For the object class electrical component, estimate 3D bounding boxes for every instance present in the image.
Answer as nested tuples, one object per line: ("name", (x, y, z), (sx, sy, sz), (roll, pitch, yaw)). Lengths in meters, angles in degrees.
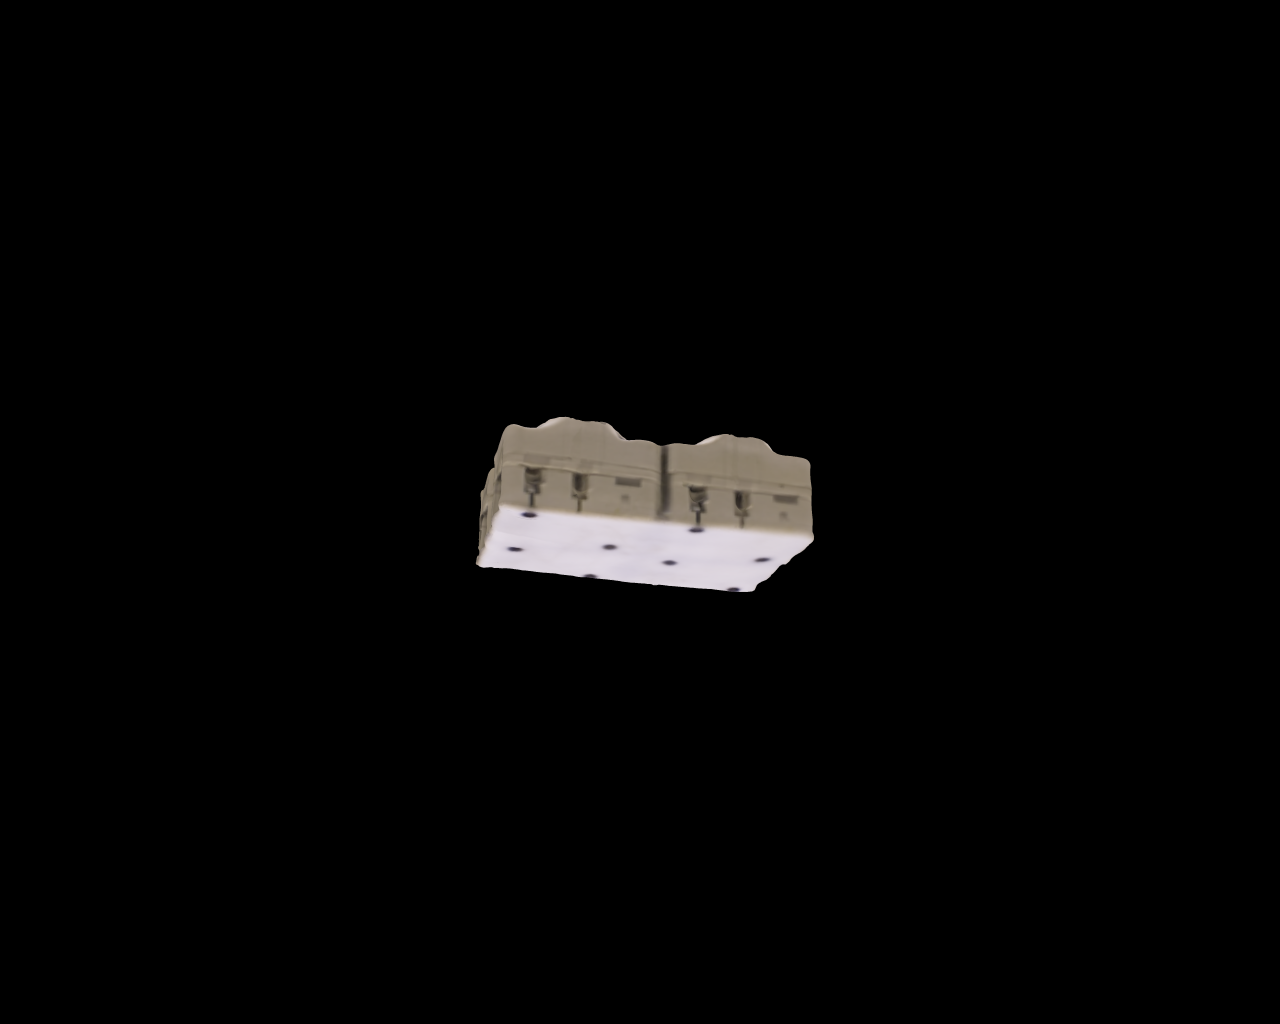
("electrical component", (0.001, -0.003, 0.650), (0.186, 0.060, 0.105), (6, -23, -14))
